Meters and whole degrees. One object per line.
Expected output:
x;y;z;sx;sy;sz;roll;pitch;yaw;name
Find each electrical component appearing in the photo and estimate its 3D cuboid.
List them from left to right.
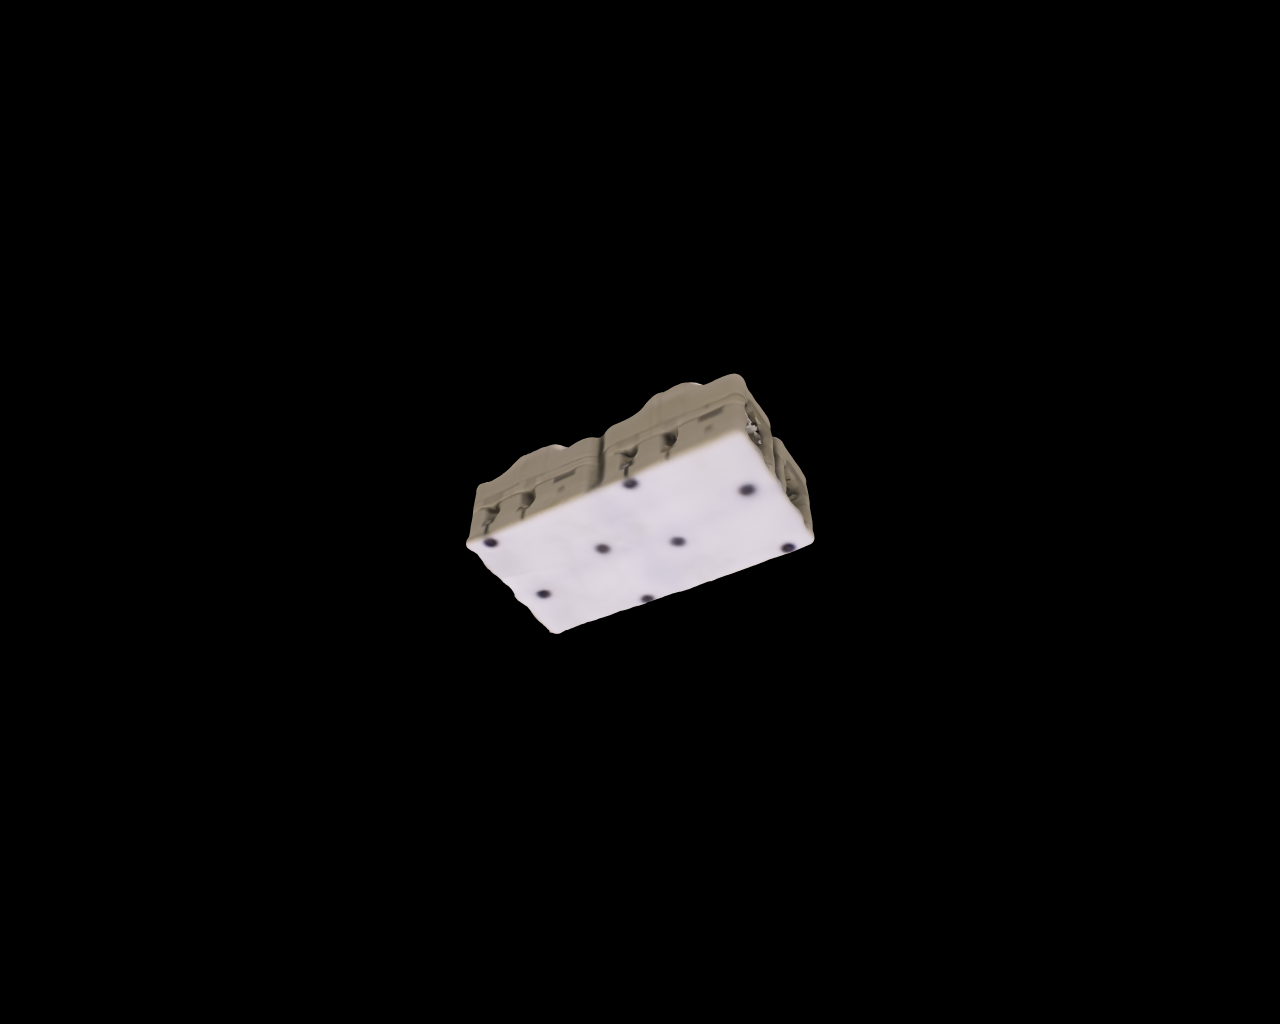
0.001;-0.003;0.650;0.186;0.060;0.105;-22;-48;21;electrical component
